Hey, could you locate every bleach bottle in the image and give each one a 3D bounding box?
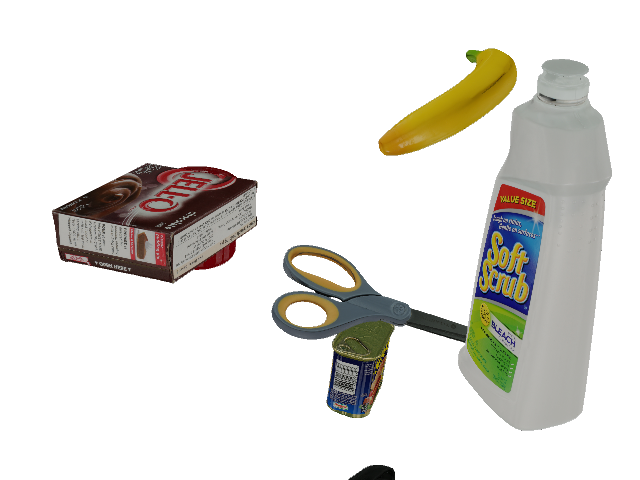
[{"bbox_3d":[0.145,0.000,0.712,0.068,0.251,0.103,-11,31,-18],"label":"bleach bottle"}]

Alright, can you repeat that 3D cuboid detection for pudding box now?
[{"bbox_3d":[-0.105,-0.014,0.702,0.090,0.039,0.113,9,26,23],"label":"pudding box"}]

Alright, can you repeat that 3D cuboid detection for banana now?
[{"bbox_3d":[0.122,-0.122,0.916,0.070,0.037,0.197,-14,21,40],"label":"banana"}]

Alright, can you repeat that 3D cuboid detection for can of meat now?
[{"bbox_3d":[0.045,0.145,1.238,0.057,0.084,0.102,14,25,12],"label":"can of meat"}]

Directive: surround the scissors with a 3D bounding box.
[{"bbox_3d":[0.047,0.069,0.870,0.202,0.096,0.016,30,-34,16],"label":"scissors"}]

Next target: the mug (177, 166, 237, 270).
[{"bbox_3d":[-0.141,-0.020,1.121,0.117,0.081,0.093,-12,32,-23],"label":"mug"}]

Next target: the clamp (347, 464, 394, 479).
[{"bbox_3d":[-0.035,0.200,0.633,0.210,0.036,0.164,-5,28,1],"label":"clamp"}]
